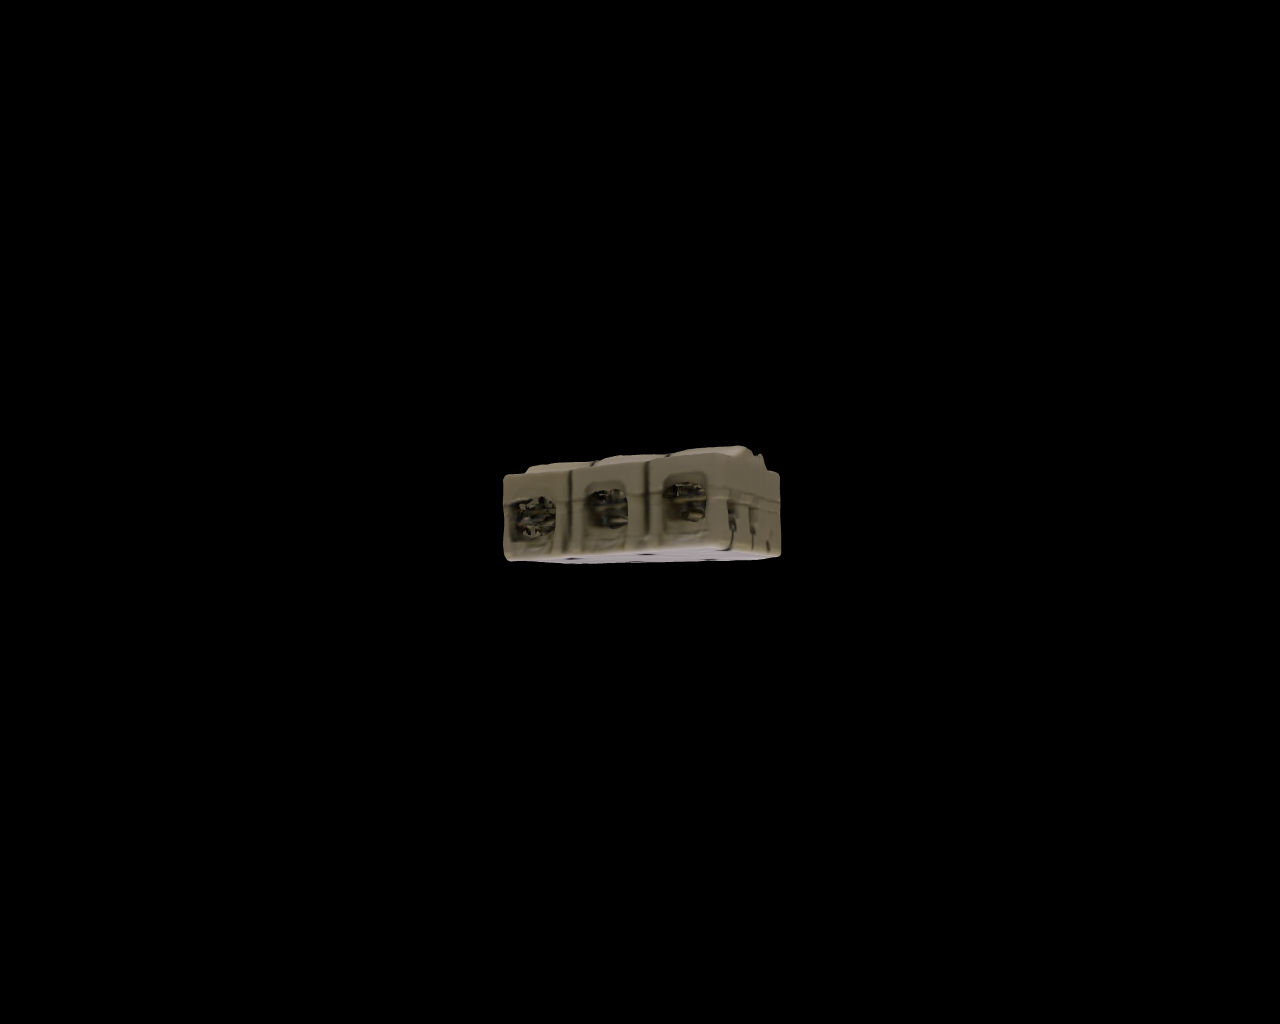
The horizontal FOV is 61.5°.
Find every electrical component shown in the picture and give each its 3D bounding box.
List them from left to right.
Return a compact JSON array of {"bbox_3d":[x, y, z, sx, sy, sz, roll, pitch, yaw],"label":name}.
[{"bbox_3d":[0.001,-0.003,0.650,0.150,0.061,0.089,-4,-7,29],"label":"electrical component"}]
